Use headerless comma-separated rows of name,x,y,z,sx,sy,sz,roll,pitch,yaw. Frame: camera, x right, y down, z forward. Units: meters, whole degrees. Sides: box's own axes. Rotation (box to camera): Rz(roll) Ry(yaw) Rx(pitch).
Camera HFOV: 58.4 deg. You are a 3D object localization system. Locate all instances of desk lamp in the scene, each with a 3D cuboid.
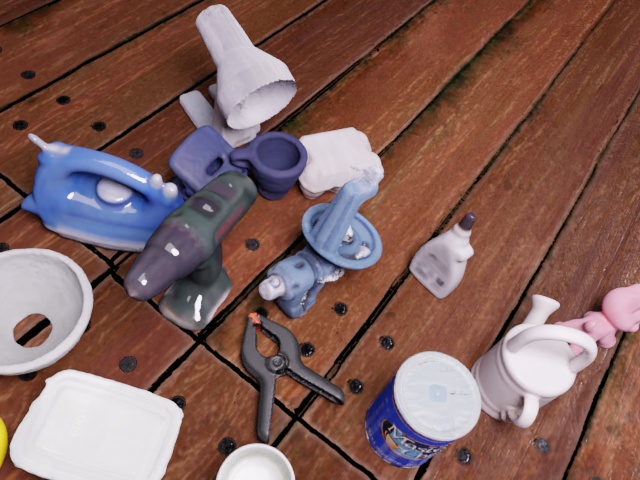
desk lamp,-0.138,-0.240,0.899,0.118,0.213,0.203,-27,66,-27

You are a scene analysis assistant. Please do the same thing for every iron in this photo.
iron,-0.276,-0.068,0.797,0.258,0.141,0.118,14,55,-3

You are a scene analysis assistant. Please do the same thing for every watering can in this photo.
watering can,0.277,0.152,0.744,0.101,0.194,0.173,3,56,-11

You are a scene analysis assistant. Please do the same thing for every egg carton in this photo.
egg carton,0.025,-0.128,0.949,0.150,0.069,0.107,-16,62,-22

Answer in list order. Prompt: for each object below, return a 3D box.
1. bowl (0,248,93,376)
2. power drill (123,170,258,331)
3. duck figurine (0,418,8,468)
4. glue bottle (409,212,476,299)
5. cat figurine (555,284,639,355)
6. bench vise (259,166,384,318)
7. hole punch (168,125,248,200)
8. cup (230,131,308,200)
bowl,-0.364,0.097,0.707,0.167,0.075,0.167,6,56,-9
power drill,-0.158,0.027,0.720,0.075,0.208,0.230,26,55,6
duck figurine,-0.388,0.213,0.617,0.078,0.086,0.104,-11,60,-19
glue bottle,0.187,0.015,0.828,0.037,0.173,0.078,-32,69,-29
cat figurine,0.430,0.115,0.851,0.128,0.118,0.067,-16,62,-22
bench vise,0.017,0.009,0.765,0.121,0.220,0.208,29,55,7
hole punch,-0.167,-0.108,0.879,0.101,0.091,0.109,29,55,7
cup,-0.083,-0.107,0.896,0.118,0.095,0.091,-1,57,-13
